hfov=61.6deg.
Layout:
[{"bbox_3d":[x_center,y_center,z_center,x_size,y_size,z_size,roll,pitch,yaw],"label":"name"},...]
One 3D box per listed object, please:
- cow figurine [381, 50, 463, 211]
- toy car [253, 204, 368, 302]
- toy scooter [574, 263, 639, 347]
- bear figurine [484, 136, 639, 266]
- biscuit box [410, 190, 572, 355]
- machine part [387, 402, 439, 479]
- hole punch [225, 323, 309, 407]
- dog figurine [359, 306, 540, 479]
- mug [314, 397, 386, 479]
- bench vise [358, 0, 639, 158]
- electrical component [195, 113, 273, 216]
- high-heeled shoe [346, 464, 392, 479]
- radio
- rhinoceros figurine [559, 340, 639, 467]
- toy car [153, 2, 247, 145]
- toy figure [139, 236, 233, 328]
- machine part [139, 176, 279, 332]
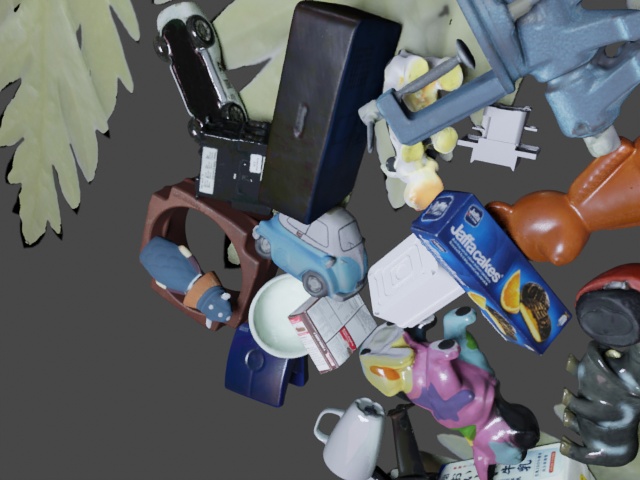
[{"bbox_3d":[0.101,-0.121,0.598,0.098,0.068,0.167,-131,36,-60],"label":"cow figurine"},{"bbox_3d":[-0.001,-0.002,0.696,0.162,0.109,0.102,35,119,18],"label":"toy car"},{"bbox_3d":[0.350,0.048,0.514,0.184,0.135,0.075,-11,107,52],"label":"toy scooter"},{"bbox_3d":[0.268,-0.020,0.518,0.196,0.132,0.120,-32,120,30],"label":"bear figurine"},{"bbox_3d":[0.185,0.035,0.577,0.202,0.063,0.059,45,172,-20],"label":"biscuit box"},{"bbox_3d":[0.127,0.302,0.756,0.084,0.039,0.139,-35,60,54],"label":"machine part"},{"bbox_3d":[-0.084,0.186,0.835,0.142,0.092,0.115,12,113,29],"label":"hole punch"},{"bbox_3d":[0.168,0.207,0.690,0.192,0.108,0.219,-15,106,33],"label":"dog figurine"},{"bbox_3d":[0.049,0.287,0.813,0.110,0.081,0.107,28,111,22],"label":"mug"},{"bbox_3d":[0.152,-0.147,0.475,0.241,0.129,0.223,-26,114,25],"label":"bench vise"},{"bbox_3d":[-0.093,-0.096,0.706,0.134,0.058,0.114,12,132,-8],"label":"electrical component"},{"bbox_3d":[0.163,0.405,0.819,0.249,0.086,0.145,-5,79,13],"label":"high-heeled shoe"},{"bbox_3d":[0.010,-0.143,0.607,0.073,0.131,0.229,27,122,17],"label":"radio"},{"bbox_3d":[0.330,0.176,0.600,0.112,0.073,0.190,13,117,26],"label":"rhinoceros figurine"},{"bbox_3d":[-0.157,-0.212,0.721,0.074,0.056,0.201,-14,105,27],"label":"toy car"},{"bbox_3d":[-0.179,0.056,0.745,0.154,0.058,0.064,39,131,4],"label":"toy figure"},{"bbox_3d":[-0.164,0.018,0.807,0.202,0.087,0.200,32,123,16],"label":"machine part"}]
